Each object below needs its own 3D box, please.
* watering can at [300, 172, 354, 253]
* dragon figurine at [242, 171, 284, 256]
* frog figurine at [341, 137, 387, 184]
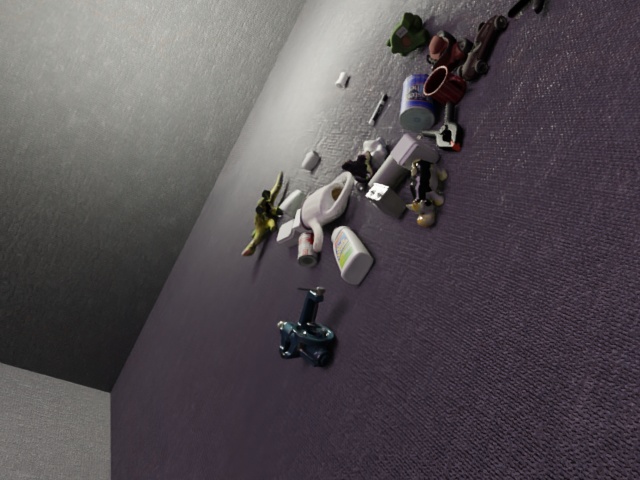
[{"bbox_3d":[0.005,-0.087,1.722,0.222,0.103,0.355,-24,33,53],"label":"watering can"},{"bbox_3d":[-0.254,-0.098,2.279,0.238,0.121,0.420,-46,20,49],"label":"dragon figurine"},{"bbox_3d":[0.165,-0.254,1.645,0.162,0.123,0.134,-37,-11,-47],"label":"frog figurine"}]
